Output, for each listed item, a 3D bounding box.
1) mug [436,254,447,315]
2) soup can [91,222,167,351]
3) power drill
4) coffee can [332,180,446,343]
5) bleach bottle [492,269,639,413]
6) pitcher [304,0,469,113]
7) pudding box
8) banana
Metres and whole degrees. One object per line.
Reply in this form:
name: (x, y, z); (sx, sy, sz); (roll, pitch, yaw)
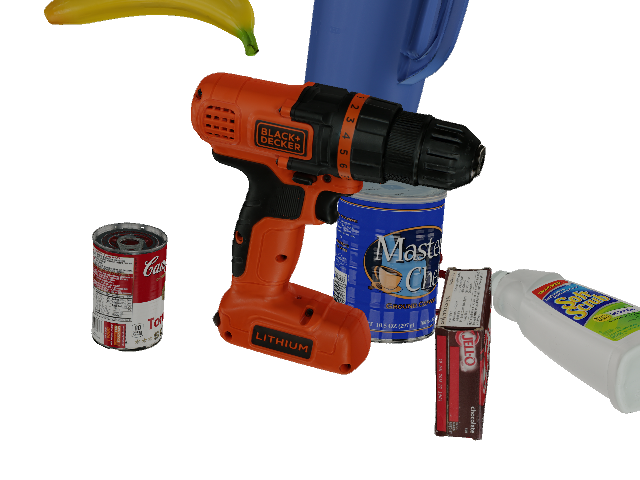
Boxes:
mug: (0.101, 0.053, 1.223); (0.117, 0.081, 0.093); (11, 25, 17)
soup can: (-0.178, 0.043, 0.985); (0.068, 0.102, 0.068); (5, 22, -2)
power drill: (0.004, -0.008, 0.685); (0.184, 0.188, 0.057); (15, 30, 16)
coffee can: (0.064, 0.015, 1.019); (0.103, 0.140, 0.103); (3, 14, -1)
bleach bottle: (0.243, 0.082, 1.045); (0.102, 0.068, 0.251); (-16, 22, -24)
pitcher: (0.058, -0.202, 0.996); (0.145, 0.243, 0.149); (11, 17, 2)
pudding box: (0.107, 0.081, 0.796); (0.039, 0.090, 0.113); (2, 22, 9)
banana: (-0.137, -0.201, 0.909); (0.198, 0.069, 0.037); (10, -42, 16)
